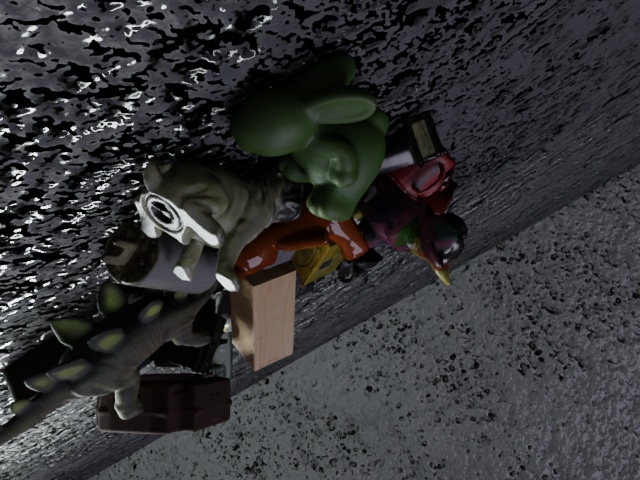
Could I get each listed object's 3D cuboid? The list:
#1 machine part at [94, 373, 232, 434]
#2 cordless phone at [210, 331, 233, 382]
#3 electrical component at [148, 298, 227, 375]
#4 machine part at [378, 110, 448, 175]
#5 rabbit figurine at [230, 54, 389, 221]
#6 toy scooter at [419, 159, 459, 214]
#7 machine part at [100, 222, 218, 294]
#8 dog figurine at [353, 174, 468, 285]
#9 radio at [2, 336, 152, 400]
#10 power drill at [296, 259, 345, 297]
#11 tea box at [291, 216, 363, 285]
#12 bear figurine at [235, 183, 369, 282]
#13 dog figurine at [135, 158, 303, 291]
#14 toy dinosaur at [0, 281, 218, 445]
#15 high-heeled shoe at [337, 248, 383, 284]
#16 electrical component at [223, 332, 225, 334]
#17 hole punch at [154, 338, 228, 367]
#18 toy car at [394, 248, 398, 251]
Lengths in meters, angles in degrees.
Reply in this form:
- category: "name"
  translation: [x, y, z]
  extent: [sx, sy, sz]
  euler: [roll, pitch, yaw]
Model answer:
- category: "machine part"
  translation: [-0.275, 0.285, 0.960]
  extent: [0.202, 0.087, 0.201]
  euler: [-5, 169, 17]
- category: "cordless phone"
  translation: [-0.256, 0.270, 1.212]
  extent: [0.089, 0.146, 0.184]
  euler: [-1, 173, 1]
- category: "electrical component"
  translation: [-0.235, 0.161, 0.955]
  extent: [0.115, 0.134, 0.058]
  euler: [14, 167, 5]
- category: "machine part"
  translation: [0.108, -0.130, 0.781]
  extent: [0.139, 0.084, 0.039]
  euler: [-24, -169, 12]
- category: "rabbit figurine"
  translation: [-0.006, -0.109, 0.565]
  extent: [0.170, 0.121, 0.159]
  euler: [14, 133, -47]
- category: "toy scooter"
  translation: [0.230, -0.081, 1.078]
  extent: [0.135, 0.075, 0.183]
  euler: [-30, 142, -66]
- category: "machine part"
  translation: [-0.200, 0.028, 0.706]
  extent: [0.079, 0.079, 0.243]
  euler: [-32, 163, 9]
- category: "dog figurine"
  translation: [0.135, -0.008, 0.903]
  extent: [0.191, 0.219, 0.108]
  euler: [-32, 143, 4]
- category: "radio"
  translation: [-0.409, 0.217, 0.940]
  extent: [0.131, 0.073, 0.229]
  euler: [-34, 165, 11]
- category: "power drill"
  translation: [-0.020, 0.054, 1.124]
  extent: [0.207, 0.086, 0.232]
  euler: [-29, 164, 28]
- category: "tea box"
  translation: [-0.002, -0.003, 0.921]
  extent: [0.068, 0.098, 0.169]
  euler: [-23, 161, -25]
- category: "bear figurine"
  translation: [-0.049, -0.002, 0.771]
  extent: [0.196, 0.120, 0.131]
  euler: [-34, 143, 6]
- category: "dog figurine"
  translation: [-0.104, -0.060, 0.625]
  extent: [0.190, 0.121, 0.172]
  euler: [-55, 149, -35]
- category: "toy dinosaur"
  translation: [-0.314, 0.170, 0.793]
  extent: [0.471, 0.105, 0.198]
  euler: [-45, 147, -24]
- category: "high-heeled shoe"
  translation: [0.071, 0.064, 1.230]
  extent: [0.145, 0.086, 0.249]
  euler: [-53, 176, 14]
- category: "electrical component"
  translation: [-0.258, 0.193, 1.170]
  extent: [0.075, 0.048, 0.119]
  euler: [-37, 163, 26]
- category: "hole punch"
  translation: [-0.259, 0.182, 1.042]
  extent: [0.142, 0.092, 0.116]
  euler: [-4, -170, 0]
- category: "toy car"
  translation: [0.206, -0.030, 1.217]
  extent: [0.202, 0.089, 0.053]
  euler: [-8, 156, -50]
